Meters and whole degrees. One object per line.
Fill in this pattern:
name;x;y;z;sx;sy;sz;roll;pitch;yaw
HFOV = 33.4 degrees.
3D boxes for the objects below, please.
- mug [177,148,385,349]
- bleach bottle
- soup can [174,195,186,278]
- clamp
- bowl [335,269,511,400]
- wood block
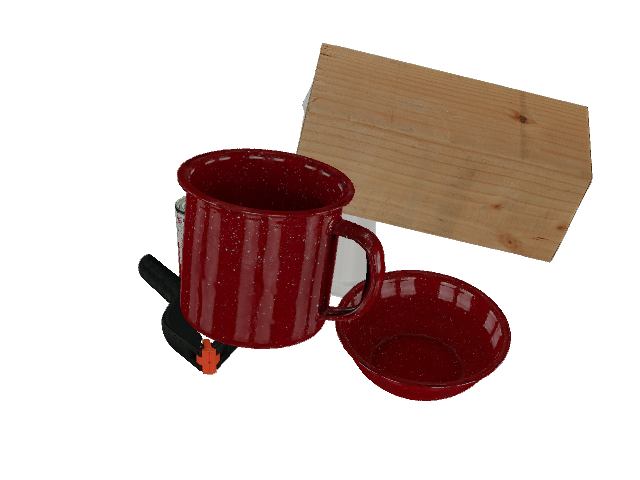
mug;-0.021;0.008;0.566;0.117;0.081;0.093;15;25;17
bleach bottle;0.020;-0.073;1.129;0.103;0.251;0.067;15;16;36
soup can;-0.145;0.000;1.323;0.068;0.102;0.068;0;26;0
clamp;-0.118;0.059;0.994;0.120;0.039;0.171;-5;31;4
bowl;0.092;0.097;0.992;0.162;0.055;0.162;2;38;-2
wood block;0.087;-0.066;0.799;0.206;0.090;0.090;13;-45;-2
